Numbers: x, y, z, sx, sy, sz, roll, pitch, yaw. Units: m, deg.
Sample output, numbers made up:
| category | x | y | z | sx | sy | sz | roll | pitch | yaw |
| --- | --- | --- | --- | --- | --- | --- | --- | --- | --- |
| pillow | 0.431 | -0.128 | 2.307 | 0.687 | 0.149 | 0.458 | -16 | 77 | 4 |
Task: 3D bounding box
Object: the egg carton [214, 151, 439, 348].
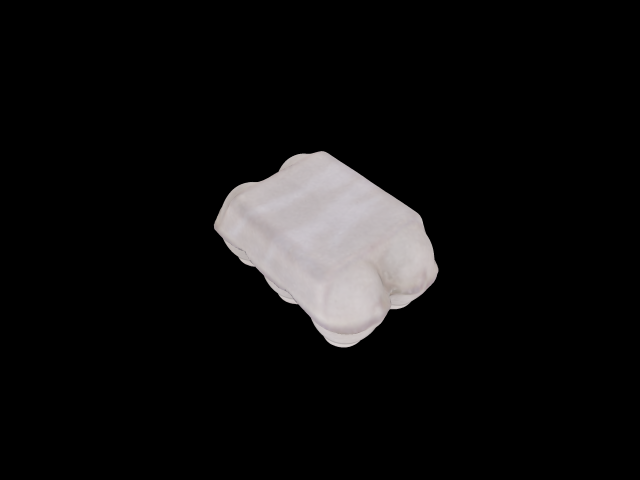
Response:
| category | x | y | z | sx | sy | sz | roll | pitch | yaw |
| --- | --- | --- | --- | --- | --- | --- | --- | --- | --- |
| egg carton | 0.004 | 0.001 | 0.400 | 0.107 | 0.069 | 0.150 | -33 | 54 | -29 |
